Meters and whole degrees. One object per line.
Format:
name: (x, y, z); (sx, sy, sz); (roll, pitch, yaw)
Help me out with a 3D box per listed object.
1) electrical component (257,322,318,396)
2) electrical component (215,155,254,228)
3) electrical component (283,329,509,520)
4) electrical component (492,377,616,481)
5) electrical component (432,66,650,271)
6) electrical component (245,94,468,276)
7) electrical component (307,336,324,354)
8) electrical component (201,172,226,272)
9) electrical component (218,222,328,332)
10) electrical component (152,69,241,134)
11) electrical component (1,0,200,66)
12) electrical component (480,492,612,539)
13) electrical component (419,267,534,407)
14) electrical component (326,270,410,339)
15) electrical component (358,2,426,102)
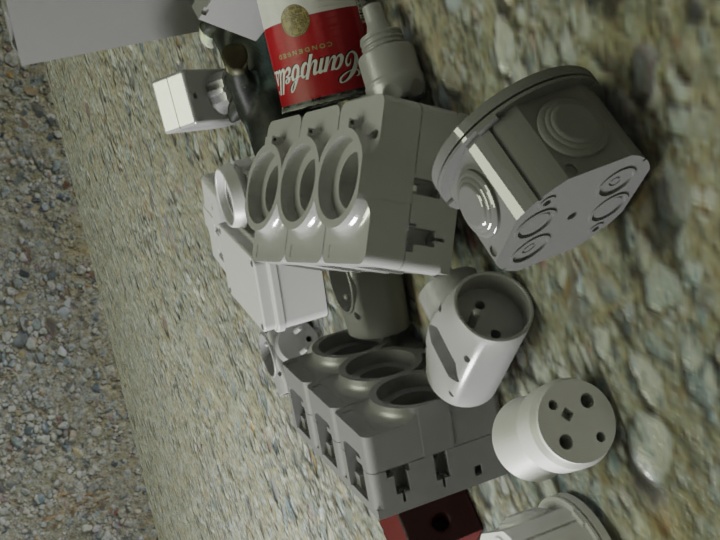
electrical component: (-0.060, 0.068, 0.964); (0.079, 0.044, 0.077); (139, 114, -70)
electrical component: (-0.090, -0.068, 0.923); (0.078, 0.057, 0.058); (-135, 34, -55)
electrical component: (0.018, 0.088, 0.692); (0.150, 0.089, 0.061); (-150, 48, -64)
electrical component: (0.096, 0.079, 0.534); (0.055, 0.045, 0.045); (130, 122, -67)
electrical component: (0.075, -0.041, 0.447); (0.051, 0.080, 0.080); (59, 157, 23)
electrical component: (-0.009, -0.046, 0.628); (0.150, 0.062, 0.089); (2, 84, 61)
electrical component: (-0.006, 0.096, 0.819); (0.059, 0.054, 0.095); (-137, 36, -57)
electrical component: (-0.117, -0.048, 1.025); (0.055, 0.050, 0.089); (-135, 34, -55)
electrical component: (-0.078, -0.002, 0.943); (0.113, 0.057, 0.078); (-141, 39, -59)
electrical component: (-0.122, -0.153, 0.937); (0.076, 0.083, 0.047); (-13, 94, 33)
electrical component: (-0.216, -0.253, 0.934); (0.060, 0.186, 0.105); (-136, 35, -56)
electrical component: (0.103, 0.163, 0.570); (0.080, 0.051, 0.080); (164, 90, -71)
electrical component: (0.058, 0.025, 0.600); (0.077, 0.043, 0.079); (104, 145, -55)
electrical component: (0.000, 0.000, 0.743); (0.079, 0.044, 0.077); (-151, 49, -65)
electrical component: (0.015, -0.124, 0.618); (0.035, 0.035, 0.061); (141, 114, -70)
